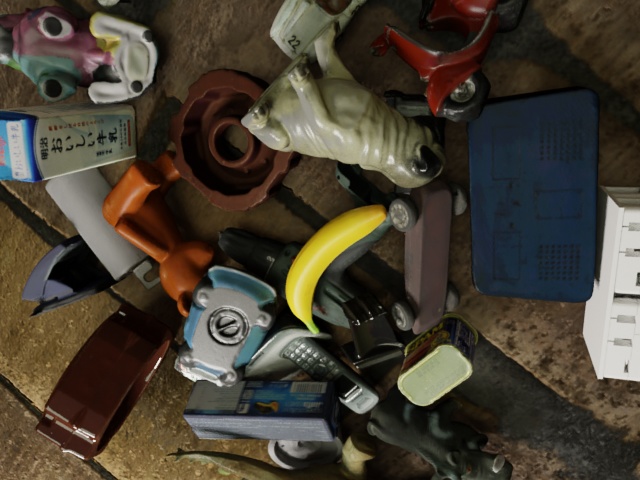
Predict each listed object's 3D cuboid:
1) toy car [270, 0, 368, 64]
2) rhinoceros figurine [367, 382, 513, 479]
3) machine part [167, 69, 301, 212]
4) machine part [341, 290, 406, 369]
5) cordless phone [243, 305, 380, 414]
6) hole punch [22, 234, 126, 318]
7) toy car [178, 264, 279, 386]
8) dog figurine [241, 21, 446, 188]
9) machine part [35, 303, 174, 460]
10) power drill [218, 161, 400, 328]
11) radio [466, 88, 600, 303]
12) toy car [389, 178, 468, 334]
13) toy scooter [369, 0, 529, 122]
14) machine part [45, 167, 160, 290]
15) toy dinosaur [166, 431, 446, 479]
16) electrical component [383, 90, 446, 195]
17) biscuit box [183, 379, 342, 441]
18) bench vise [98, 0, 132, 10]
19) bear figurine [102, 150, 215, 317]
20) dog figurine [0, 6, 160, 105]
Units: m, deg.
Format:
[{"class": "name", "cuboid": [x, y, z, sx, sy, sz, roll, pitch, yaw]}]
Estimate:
[{"class": "toy car", "cuboid": [0.025, -0.287, 0.602, 0.073, 0.056, 0.201, 45, 115, 0]}, {"class": "rhinoceros figurine", "cuboid": [0.158, 0.261, 0.705, 0.190, 0.112, 0.073, 25, 110, 10]}, {"class": "machine part", "cuboid": [-0.108, -0.129, 0.698, 0.180, 0.056, 0.179, 5, 107, 16]}, {"class": "machine part", "cuboid": [0.063, 0.119, 0.674, 0.084, 0.039, 0.138, -12, 137, 4]}, {"class": "cordless phone", "cuboid": [-0.018, 0.193, 0.759, 0.184, 0.089, 0.146, 41, 115, -3]}, {"class": "hole punch", "cuboid": [-0.376, 0.049, 0.806, 0.116, 0.142, 0.092, -24, 101, 9]}, {"class": "toy car", "cuboid": [-0.117, 0.105, 0.713, 0.109, 0.103, 0.161, 21, 104, -1]}, {"class": "dog figurine", "cuboid": [0.024, -0.111, 0.595, 0.190, 0.121, 0.172, 43, 153, -18]}, {"class": "machine part", "cuboid": [-0.299, 0.198, 0.767, 0.087, 0.201, 0.201, 32, 159, -1]}, {"class": "power drill", "cuboid": [-0.001, -0.002, 0.691, 0.232, 0.086, 0.207, 37, 111, 2]}, {"class": "radio", "cuboid": [0.236, -0.048, 0.603, 0.131, 0.073, 0.229, -1, 105, 19]}, {"class": "toy car", "cuboid": [0.125, 0.021, 0.644, 0.053, 0.089, 0.201, 34, 136, 48]}, {"class": "toy scooter", "cuboid": [0.132, -0.220, 0.560, 0.135, 0.075, 0.184, 23, 86, 17]}, {"class": "machine part", "cuboid": [-0.317, -0.028, 0.787, 0.079, 0.079, 0.243, -33, 96, 24]}, {"class": "toy dinosaur", "cuboid": [0.023, 0.366, 0.750, 0.471, 0.105, 0.198, 34, 122, -15]}, {"class": "electrical component", "cuboid": [0.111, -0.116, 0.634, 0.075, 0.048, 0.119, 3, 108, 18]}, {"class": "biscuit box", "cuboid": [-0.075, 0.227, 0.719, 0.203, 0.059, 0.062, -3, 131, 16]}, {"class": "bench vise", "cuboid": [-0.183, -0.371, 0.610, 0.240, 0.129, 0.223, -37, 94, 17]}, {"class": "bear figurine", "cuboid": [-0.198, -0.005, 0.734, 0.132, 0.120, 0.196, -41, 93, 21]}, {"class": "dog figurine", "cuboid": [-0.337, -0.253, 0.714, 0.219, 0.191, 0.108, 31, 123, 44]}]
